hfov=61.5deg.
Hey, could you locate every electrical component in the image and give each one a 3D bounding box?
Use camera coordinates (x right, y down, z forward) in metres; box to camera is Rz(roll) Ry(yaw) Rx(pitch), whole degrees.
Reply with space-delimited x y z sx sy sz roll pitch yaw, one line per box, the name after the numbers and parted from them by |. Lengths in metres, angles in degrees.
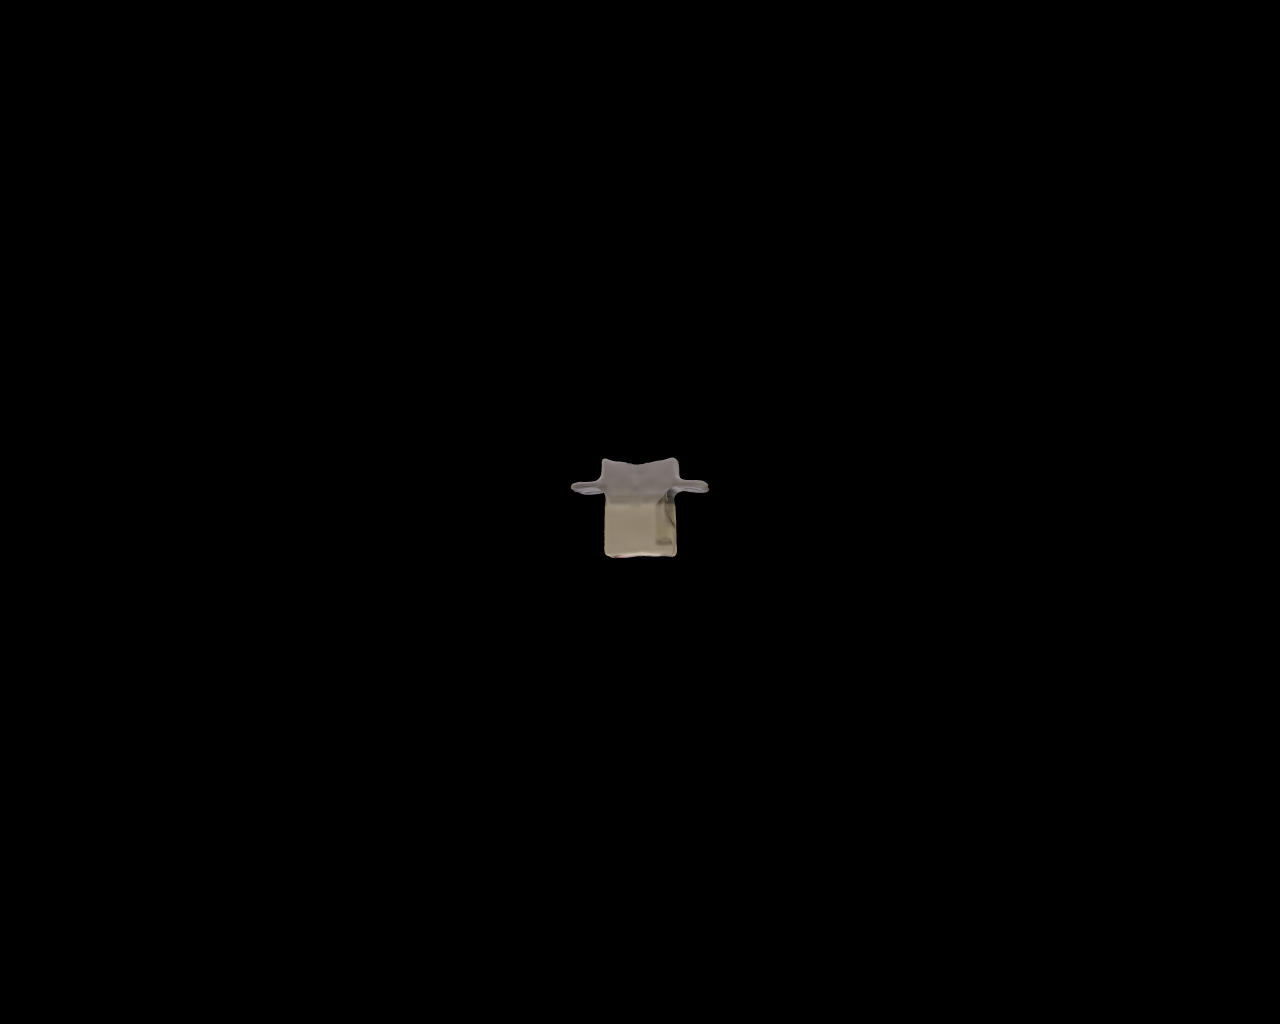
0.001 -0.003 0.650 0.081 0.063 0.042 0 -4 7 | electrical component
